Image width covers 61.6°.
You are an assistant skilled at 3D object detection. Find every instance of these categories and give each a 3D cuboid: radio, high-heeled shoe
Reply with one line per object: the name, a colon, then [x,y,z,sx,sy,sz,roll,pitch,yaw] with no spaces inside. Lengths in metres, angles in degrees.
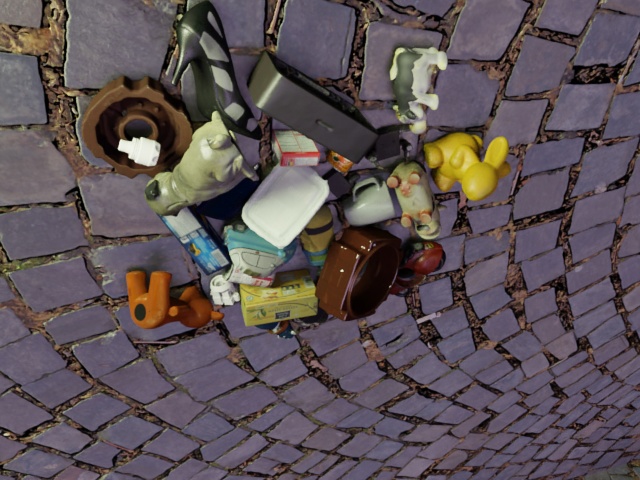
radio: [-0.013,-0.231,0.943,0.229,0.131,0.073,24,115,-34]
high-heeled shoe: [-0.156,-0.277,0.913,0.248,0.086,0.145,30,82,-56]

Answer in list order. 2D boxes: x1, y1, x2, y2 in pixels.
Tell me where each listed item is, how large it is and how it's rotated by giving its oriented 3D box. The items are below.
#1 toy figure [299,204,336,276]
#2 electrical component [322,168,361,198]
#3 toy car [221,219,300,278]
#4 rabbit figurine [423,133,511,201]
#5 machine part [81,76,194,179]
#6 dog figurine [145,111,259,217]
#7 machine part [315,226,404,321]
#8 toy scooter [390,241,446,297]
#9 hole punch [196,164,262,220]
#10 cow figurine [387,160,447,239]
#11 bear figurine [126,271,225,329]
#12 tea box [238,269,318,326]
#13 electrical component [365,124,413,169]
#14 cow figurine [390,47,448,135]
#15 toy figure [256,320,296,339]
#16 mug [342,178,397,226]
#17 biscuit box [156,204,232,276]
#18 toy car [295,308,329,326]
toy figure: [-0.003,-0.006,1.171,0.089,0.082,0.179,-31,129,-10]
electrical component: [0.036,-0.119,1.129,0.094,0.021,0.063,-37,132,11]
toy car: [-0.126,0.025,1.105,0.161,0.103,0.109,13,159,-19]
rabbit figurine: [0.318,-0.143,1.118,0.162,0.173,0.121,-19,128,1]
machine part: [-0.308,-0.190,0.915,0.179,0.056,0.179,-10,131,-12]
dog figurine: [-0.214,-0.107,0.881,0.191,0.121,0.172,-30,163,-1]
machine part: [0.093,0.074,1.201,0.201,0.087,0.200,-2,115,-54]
toy scooter: [0.212,0.064,1.317,0.135,0.075,0.184,23,121,-33]
hole punch: [-0.176,-0.094,1.026,0.115,0.092,0.142,29,110,-41]
cow figurine: [0.215,-0.085,1.171,0.086,0.127,0.194,-10,121,28]
bear figurine: [-0.305,0.130,1.158,0.196,0.120,0.132,1,88,-53]
tea box: [-0.097,0.130,1.235,0.170,0.098,0.068,-7,129,-13]
electrical component: [0.142,-0.189,1.096,0.102,0.045,0.078,-13,133,-12]
cow figurine: [0.174,-0.279,1.019,0.098,0.068,0.167,-2,125,-12]
toy figure: [-0.115,0.199,1.312,0.154,0.064,0.058,37,71,-44]
mug: [0.100,-0.079,1.150,0.107,0.081,0.109,-21,138,9]
biscuit box: [-0.251,-0.017,1.075,0.059,0.063,0.202,-27,133,1]
toy car: [0.011,0.135,1.309,0.073,0.056,0.201,14,123,-37]
